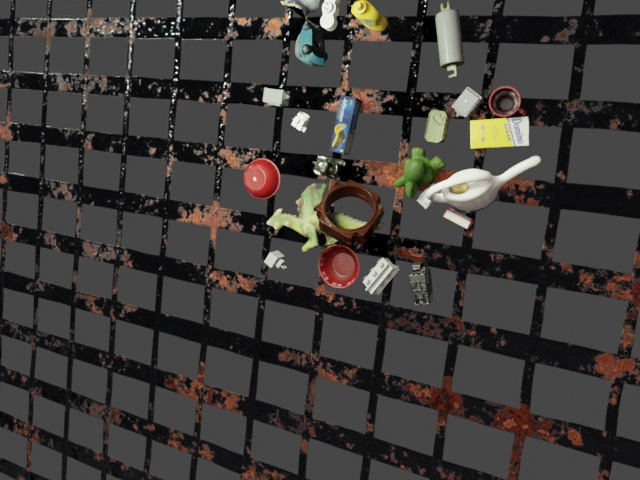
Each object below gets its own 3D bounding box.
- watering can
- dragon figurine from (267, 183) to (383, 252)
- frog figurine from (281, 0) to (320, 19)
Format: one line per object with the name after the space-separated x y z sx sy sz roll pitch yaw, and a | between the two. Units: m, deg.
0.504 -0.167 1.584 0.346 0.222 0.105 -14 73 23 | watering can
0.006 -0.094 1.871 0.409 0.121 0.245 -17 80 10 | dragon figurine
-0.054 -0.891 1.831 0.137 0.123 0.159 22 95 -14 | frog figurine
